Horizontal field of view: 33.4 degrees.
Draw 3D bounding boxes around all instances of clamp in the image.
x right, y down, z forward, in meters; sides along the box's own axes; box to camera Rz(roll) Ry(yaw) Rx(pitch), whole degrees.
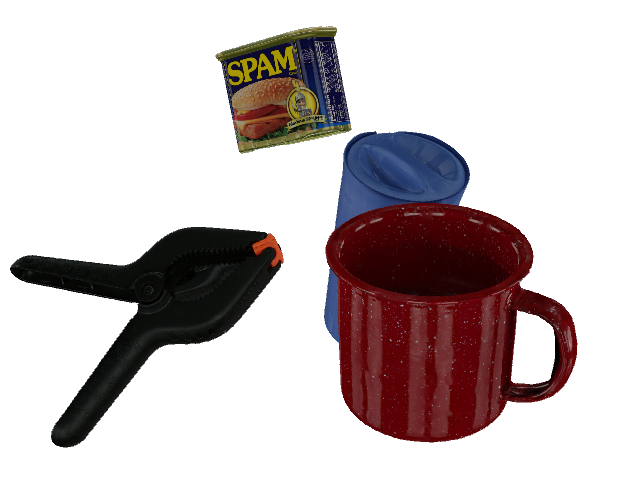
[{"bbox_3d":[-0.125,0.037,1.212,0.120,0.039,0.171,0,30,30],"label":"clamp"},{"bbox_3d":[-0.132,0.039,0.804,0.210,0.165,0.036,-29,-30,-4],"label":"clamp"}]

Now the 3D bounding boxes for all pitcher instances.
[{"bbox_3d":[0.075,0.015,1.167,0.145,0.243,0.149,26,41,19],"label":"pitcher"}]

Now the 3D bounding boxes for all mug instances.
[{"bbox_3d":[0.060,0.041,0.492,0.117,0.081,0.093,12,31,23],"label":"mug"}]

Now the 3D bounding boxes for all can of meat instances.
[{"bbox_3d":[-0.029,-0.121,0.869,0.102,0.084,0.057,-9,5,34],"label":"can of meat"}]
